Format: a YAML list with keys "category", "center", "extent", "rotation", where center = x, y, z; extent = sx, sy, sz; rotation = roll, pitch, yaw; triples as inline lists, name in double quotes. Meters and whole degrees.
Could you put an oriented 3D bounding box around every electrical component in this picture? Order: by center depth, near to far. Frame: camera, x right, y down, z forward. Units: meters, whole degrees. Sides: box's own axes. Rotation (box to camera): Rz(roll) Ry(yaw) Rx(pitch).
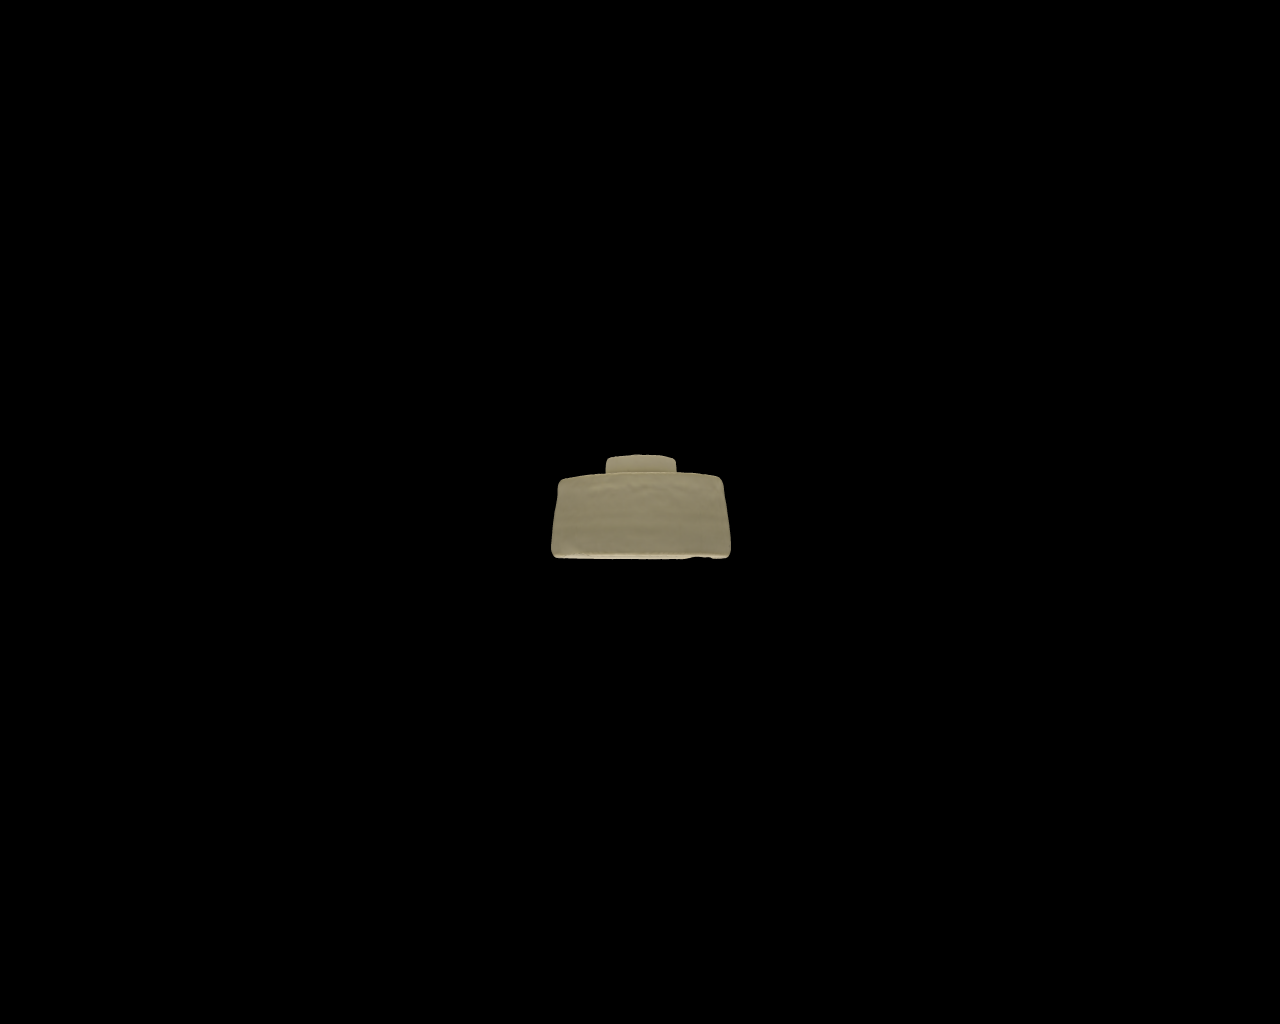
- category: "electrical component"
  center: [0.001, -0.003, 0.650]
  extent: [0.108, 0.060, 0.108]
  rotation: [0, -3, 0]
